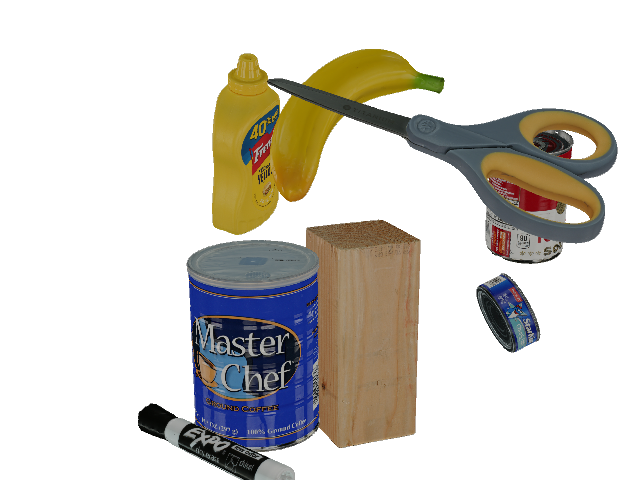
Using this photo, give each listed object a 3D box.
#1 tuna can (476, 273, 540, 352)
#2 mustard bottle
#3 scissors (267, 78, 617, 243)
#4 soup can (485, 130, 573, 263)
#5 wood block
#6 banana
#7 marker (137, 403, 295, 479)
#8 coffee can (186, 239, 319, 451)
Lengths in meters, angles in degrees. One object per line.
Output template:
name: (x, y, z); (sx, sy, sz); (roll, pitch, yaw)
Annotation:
tuna can: (0.210, 0.082, 1.204); (0.033, 0.086, 0.086); (-26, 3, -7)
mustard bottle: (-0.077, -0.107, 1.124); (0.058, 0.192, 0.096); (20, 39, 22)
scissors: (0.076, -0.066, 0.591); (0.202, 0.016, 0.096); (35, 57, 24)
soup can: (0.176, -0.040, 0.910); (0.068, 0.102, 0.068); (-1, 27, 0)
wood block: (0.041, 0.092, 1.084); (0.090, 0.206, 0.091); (-6, 17, -22)
banana: (0.014, -0.094, 0.756); (0.070, 0.037, 0.197); (28, 45, 24)
marker: (-0.066, 0.123, 0.638); (0.121, 0.020, 0.020); (16, 10, 38)
coffee can: (-0.052, 0.081, 0.845); (0.103, 0.140, 0.103); (0, 17, 0)
